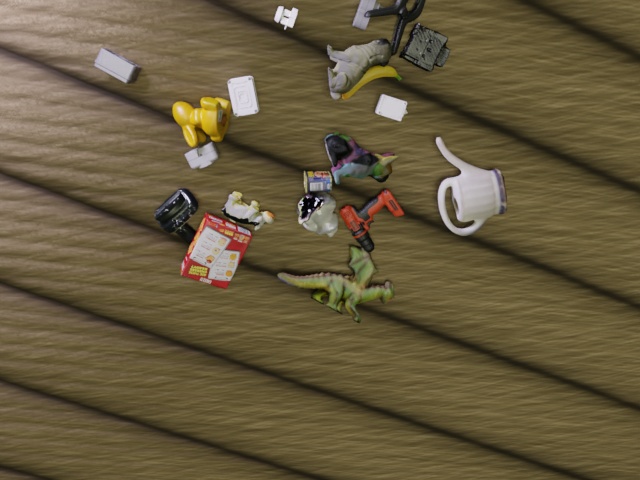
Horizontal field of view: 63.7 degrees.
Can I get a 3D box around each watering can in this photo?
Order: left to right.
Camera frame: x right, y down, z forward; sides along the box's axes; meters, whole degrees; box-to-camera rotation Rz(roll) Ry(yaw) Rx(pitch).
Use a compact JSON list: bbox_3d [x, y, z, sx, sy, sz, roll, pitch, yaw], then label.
[{"bbox_3d":[0.493,-0.182,1.682,0.224,0.105,0.343,-12,108,0],"label":"watering can"}]

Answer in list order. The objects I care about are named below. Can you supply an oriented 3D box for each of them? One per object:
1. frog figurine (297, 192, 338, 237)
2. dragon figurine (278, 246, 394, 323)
[{"bbox_3d":[0.005,-0.086,1.705,0.158,0.124,0.137,30,97,-49],"label":"frog figurine"},{"bbox_3d":[0.083,0.130,1.777,0.408,0.122,0.244,32,86,-13],"label":"dragon figurine"}]
